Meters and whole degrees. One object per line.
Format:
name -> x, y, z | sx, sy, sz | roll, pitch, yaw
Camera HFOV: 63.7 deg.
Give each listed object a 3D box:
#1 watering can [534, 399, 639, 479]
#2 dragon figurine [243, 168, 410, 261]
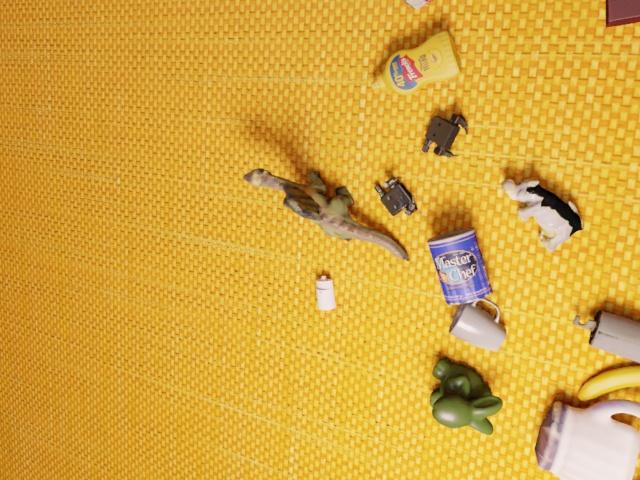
watering can -> 0.548, 0.467, 1.037 | 0.225, 0.105, 0.344 | 16, 105, 24
dragon figurine -> 0.003, -0.058, 1.151 | 0.413, 0.244, 0.121 | 32, 107, 20
